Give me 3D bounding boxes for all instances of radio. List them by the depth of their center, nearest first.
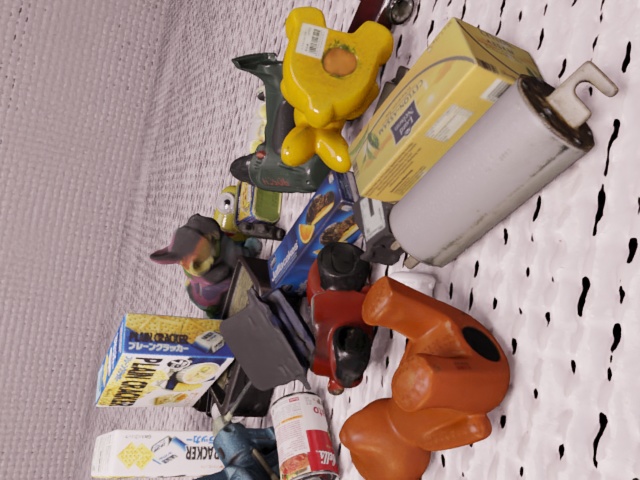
[{"bbox_3d":[-0.109,0.152,0.837,0.131,0.073,0.229,39,116,61],"label":"radio"}]

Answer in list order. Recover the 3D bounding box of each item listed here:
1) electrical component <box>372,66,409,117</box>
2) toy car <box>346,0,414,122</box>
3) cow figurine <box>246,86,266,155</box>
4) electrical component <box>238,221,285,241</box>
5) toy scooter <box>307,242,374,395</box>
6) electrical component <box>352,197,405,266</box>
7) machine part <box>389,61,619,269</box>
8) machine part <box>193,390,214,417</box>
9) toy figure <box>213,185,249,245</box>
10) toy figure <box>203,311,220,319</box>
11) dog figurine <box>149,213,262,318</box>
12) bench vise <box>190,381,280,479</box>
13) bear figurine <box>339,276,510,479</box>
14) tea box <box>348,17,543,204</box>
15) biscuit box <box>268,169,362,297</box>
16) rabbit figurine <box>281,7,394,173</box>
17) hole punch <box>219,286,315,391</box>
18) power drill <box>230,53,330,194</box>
[{"bbox_3d":[0.096,-0.148,0.611,0.078,0.045,0.102,23,105,33],"label":"electrical component"},{"bbox_3d":[0.055,-0.250,0.710,0.089,0.053,0.202,48,127,35],"label":"toy car"},{"bbox_3d":[-0.087,-0.217,0.954,0.098,0.068,0.167,-158,81,-68],"label":"cow figurine"},{"bbox_3d":[-0.090,-0.013,0.878,0.063,0.094,0.021,7,83,25],"label":"electrical component"},{"bbox_3d":[0.022,0.101,0.615,0.184,0.075,0.135,-93,7,-45],"label":"toy scooter"},{"bbox_3d":[0.073,-0.039,0.600,0.075,0.048,0.119,-45,42,45],"label":"electrical component"},{"bbox_3d":[0.136,-0.051,0.456,0.243,0.079,0.079,-50,39,44],"label":"machine part"},{"bbox_3d":[-0.206,0.295,1.006,0.139,0.039,0.084,-27,62,54],"label":"machine part"},{"bbox_3d":[-0.178,-0.016,1.029,0.089,0.082,0.180,37,115,58],"label":"toy figure"},{"bbox_3d":[-0.183,0.165,0.995,0.064,0.058,0.155,73,176,-46],"label":"toy figure"},{"bbox_3d":[-0.191,0.049,0.879,0.219,0.109,0.191,-16,-55,-74],"label":"dog figurine"},{"bbox_3d":[-0.119,0.303,0.647,0.128,0.240,0.224,-56,50,29],"label":"bench vise"},{"bbox_3d":[0.065,0.144,0.466,0.195,0.132,0.120,-53,33,29],"label":"bear figurine"},{"bbox_3d":[0.113,-0.106,0.501,0.169,0.098,0.068,-46,43,43],"label":"tea box"},{"bbox_3d":[-0.001,-0.002,0.712,0.202,0.059,0.063,-53,37,40],"label":"biscuit box"},{"bbox_3d":[0.011,-0.160,0.637,0.173,0.122,0.162,139,135,-79],"label":"rabbit figurine"},{"bbox_3d":[-0.050,0.120,0.692,0.116,0.092,0.142,-31,88,48],"label":"hole punch"},{"bbox_3d":[-0.077,-0.167,0.798,0.232,0.086,0.207,22,121,43],"label":"power drill"}]
